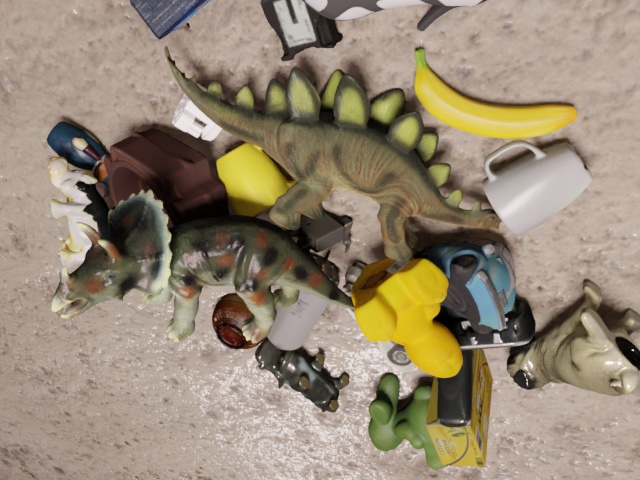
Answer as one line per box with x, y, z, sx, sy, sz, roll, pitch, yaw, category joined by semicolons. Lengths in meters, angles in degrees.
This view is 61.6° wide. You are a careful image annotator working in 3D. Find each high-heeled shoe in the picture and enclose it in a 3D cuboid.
0.061;-0.286;0.525;0.249;0.086;0.145;16;156;-19;high-heeled shoe

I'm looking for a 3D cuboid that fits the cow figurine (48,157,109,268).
-0.362;-0.048;0.828;0.098;0.068;0.167;-9;105;-20;cow figurine

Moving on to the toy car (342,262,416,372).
0.098;0.123;0.848;0.056;0.073;0.201;-24;113;34;toy car

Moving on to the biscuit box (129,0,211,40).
-0.136;-0.317;0.625;0.203;0.059;0.062;-23;115;34;biscuit box

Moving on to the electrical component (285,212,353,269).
-0.001;-0.003;0.786;0.078;0.102;0.045;32;140;35;electrical component

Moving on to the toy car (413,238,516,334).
0.206;0.046;0.722;0.162;0.103;0.109;25;143;63;toy car

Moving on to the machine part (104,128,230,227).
-0.228;-0.048;0.804;0.202;0.087;0.200;29;137;30;machine part

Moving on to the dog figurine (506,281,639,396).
0.338;0.175;0.730;0.121;0.172;0.190;40;124;5;dog figurine

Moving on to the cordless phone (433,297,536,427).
0.224;0.166;0.752;0.147;0.184;0.088;-10;144;30;cordless phone

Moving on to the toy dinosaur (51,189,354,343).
-0.117;0.029;0.694;0.405;0.131;0.192;-3;130;-18;toy dinosaur

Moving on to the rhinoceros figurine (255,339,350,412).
-0.035;0.249;1.002;0.190;0.073;0.112;39;150;-17;rhinoceros figurine

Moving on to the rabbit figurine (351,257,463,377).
0.117;0.113;0.721;0.173;0.122;0.162;49;168;-10;rabbit figurine

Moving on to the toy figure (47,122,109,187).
-0.361;-0.127;0.866;0.154;0.064;0.058;38;93;-13;toy figure

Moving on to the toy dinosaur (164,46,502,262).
0.011;-0.109;0.676;0.472;0.105;0.198;18;109;2;toy dinosaur

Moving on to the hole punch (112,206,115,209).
-0.373;0.008;0.941;0.092;0.116;0.142;-4;123;35;hole punch

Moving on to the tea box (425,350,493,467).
0.219;0.246;0.829;0.068;0.170;0.098;-9;119;27;tea box

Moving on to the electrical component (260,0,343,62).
-0.028;-0.274;0.620;0.075;0.048;0.119;-8;121;28;electrical component

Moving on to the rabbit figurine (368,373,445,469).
0.148;0.326;0.950;0.170;0.121;0.159;-28;104;33;rabbit figurine

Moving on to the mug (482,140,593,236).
0.254;-0.075;0.637;0.107;0.081;0.109;-33;105;26;mug

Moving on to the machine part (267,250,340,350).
-0.032;0.107;0.889;0.079;0.079;0.243;29;132;0;machine part
